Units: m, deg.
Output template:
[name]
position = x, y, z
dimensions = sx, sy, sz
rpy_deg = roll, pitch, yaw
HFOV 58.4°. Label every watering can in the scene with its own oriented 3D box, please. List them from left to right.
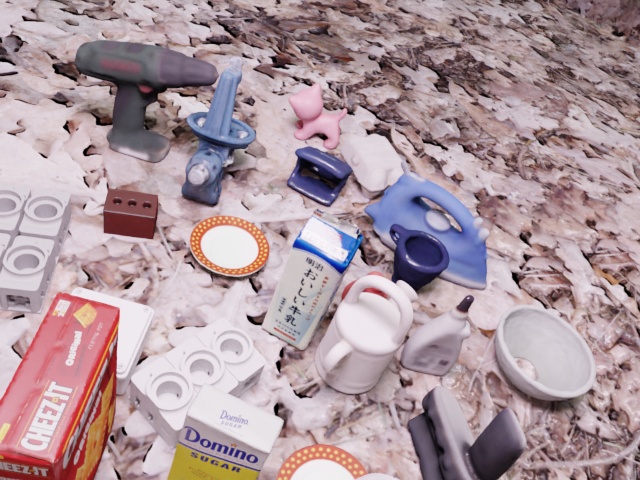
[watering can]
position = 0.069, 0.116, 0.788
dimensions = 0.101, 0.194, 0.173
rpy_deg = 25, 44, 3

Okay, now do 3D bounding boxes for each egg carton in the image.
[egg carton]
position = 0.106, -0.152, 1.150
dimensions = 0.107, 0.069, 0.150
rpy_deg = -9, 52, -29

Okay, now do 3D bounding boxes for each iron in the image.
[iron]
position = 0.216, -0.029, 1.025
dimensions = 0.258, 0.141, 0.119
rpy_deg = 35, 45, 12

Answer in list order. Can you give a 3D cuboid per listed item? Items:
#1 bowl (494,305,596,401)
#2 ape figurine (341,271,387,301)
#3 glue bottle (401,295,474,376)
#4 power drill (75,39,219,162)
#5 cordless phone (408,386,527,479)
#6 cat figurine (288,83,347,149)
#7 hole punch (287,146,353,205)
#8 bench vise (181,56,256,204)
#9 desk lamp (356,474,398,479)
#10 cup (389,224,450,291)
[bowl]
position = 0.344, 0.191, 0.913
dimensions = 0.168, 0.074, 0.167
rpy_deg = 11, 45, -11
[ape figurine]
position = 0.074, 0.085, 0.894
dimensions = 0.078, 0.092, 0.076
rpy_deg = -4, 50, -25
[glue bottle]
position = 0.181, 0.135, 0.831
dimensions = 0.078, 0.173, 0.037
rpy_deg = 15, 44, -8
[power drill]
position = -0.295, -0.240, 0.974
dimensions = 0.230, 0.208, 0.075
rpy_deg = 17, 44, -6
[cordless phone]
position = 0.196, 0.239, 0.727
dimensions = 0.094, 0.185, 0.147
rpy_deg = -1, 48, -22
[cat figurine]
position = -0.007, -0.262, 1.177
dimensions = 0.128, 0.117, 0.067
rpy_deg = 14, 44, -9
[hole punch]
position = 0.003, -0.138, 1.081
dimensions = 0.108, 0.091, 0.101
rpy_deg = 28, 44, 6
[bench vise]
position = -0.161, -0.180, 0.962
dimensions = 0.122, 0.219, 0.207
rpy_deg = 5, 47, -17
[desk lamp]
position = -0.012, 0.328, 0.539
dimensions = 0.204, 0.213, 0.117
rpy_deg = -13, 54, -31
[cup]
position = 0.149, 0.037, 0.968
dimensions = 0.092, 0.095, 0.117
rpy_deg = -26, 61, -38
